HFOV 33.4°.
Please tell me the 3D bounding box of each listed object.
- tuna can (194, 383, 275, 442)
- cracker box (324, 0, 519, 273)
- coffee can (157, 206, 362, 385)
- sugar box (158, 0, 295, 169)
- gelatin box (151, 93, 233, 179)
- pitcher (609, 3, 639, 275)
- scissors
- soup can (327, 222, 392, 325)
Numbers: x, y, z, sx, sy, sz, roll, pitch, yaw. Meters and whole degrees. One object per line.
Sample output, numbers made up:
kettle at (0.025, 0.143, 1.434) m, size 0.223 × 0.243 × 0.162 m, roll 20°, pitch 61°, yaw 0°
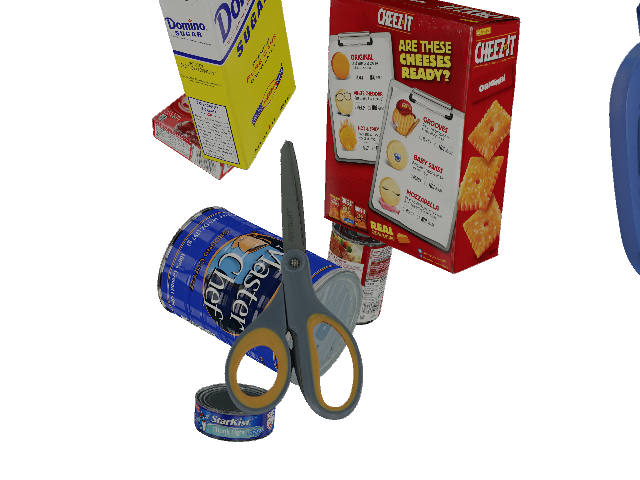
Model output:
tuna can at (-0.090, 0.181, 1.124) m, size 0.086 × 0.034 × 0.086 m, roll 5°, pitch 12°, yaw -1°
cracker box at (0.084, -0.100, 0.933) m, size 0.071 × 0.214 × 0.164 m, roll -19°, pitch 31°, yaw -39°
coffee can at (-0.051, 0.044, 0.893) m, size 0.140 × 0.103 × 0.102 m, roll 26°, pitch 13°, yaw 28°
sugar box at (-0.062, -0.142, 0.753) m, size 0.048 × 0.093 × 0.176 m, roll 18°, pitch -31°, yaw 15°
gelatin box at (-0.109, -0.110, 1.050) m, size 0.089 × 0.030 × 0.073 m, roll 34°, pitch 54°, yaw 16°
pitcher at (0.244, -0.023, 0.609) m, size 0.149 × 0.243 × 0.145 m, roll -2°, pitch 22°, yaw 16°
scissors at (-0.033, 0.029, 0.702) m, size 0.096 × 0.202 × 0.016 m, roll -19°, pitch -26°, yaw -5°
soup can at (0.039, 0.031, 1.146) m, size 0.068 × 0.102 × 0.068 m, roll 7°, pitch 27°, yaw -4°
